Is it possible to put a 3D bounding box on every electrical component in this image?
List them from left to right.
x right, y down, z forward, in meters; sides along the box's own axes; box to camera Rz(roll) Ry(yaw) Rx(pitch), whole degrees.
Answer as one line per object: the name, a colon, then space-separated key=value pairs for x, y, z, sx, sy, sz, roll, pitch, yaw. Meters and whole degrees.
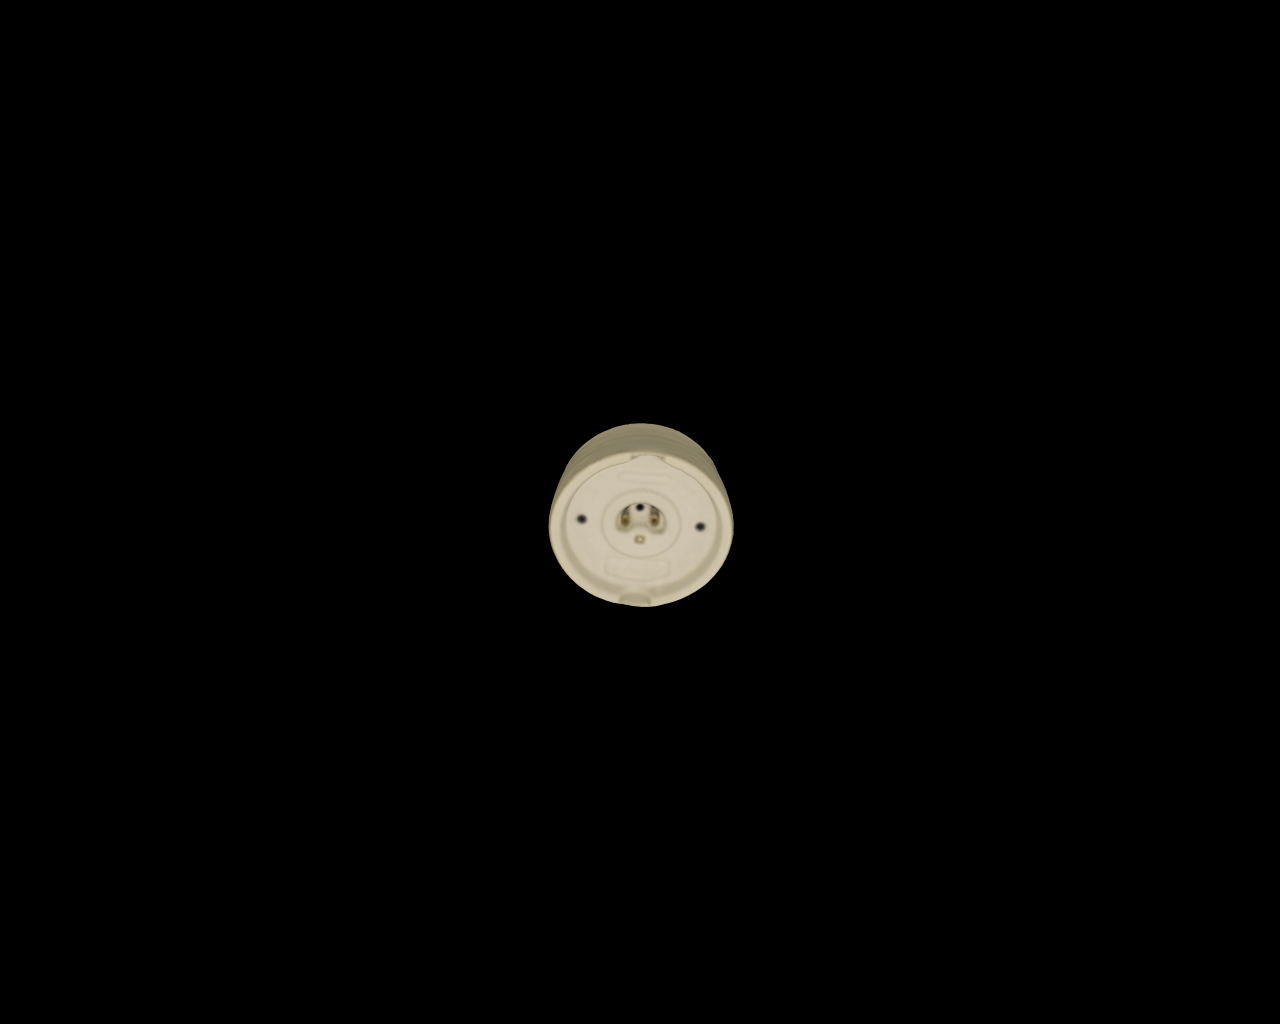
electrical component: x=0.001 y=-0.003 z=0.650 sx=0.108 sy=0.108 sz=0.060 roll=0 pitch=30 yaw=0
